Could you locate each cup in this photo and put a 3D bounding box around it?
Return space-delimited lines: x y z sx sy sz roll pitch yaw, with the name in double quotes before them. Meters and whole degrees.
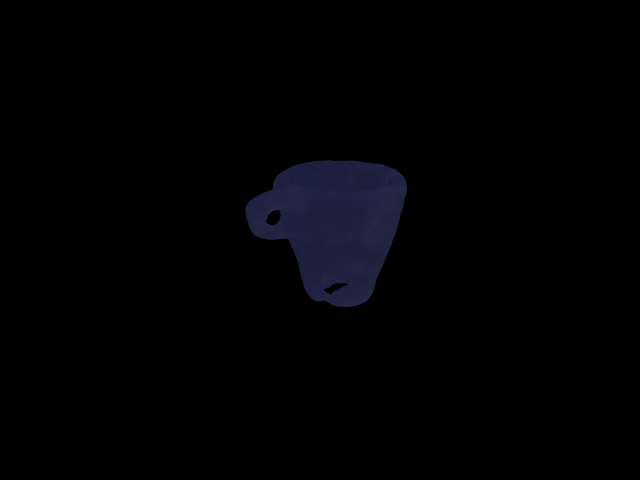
"cup" 0.004 0.001 0.400 0.118 0.095 0.091 -16 27 -33
